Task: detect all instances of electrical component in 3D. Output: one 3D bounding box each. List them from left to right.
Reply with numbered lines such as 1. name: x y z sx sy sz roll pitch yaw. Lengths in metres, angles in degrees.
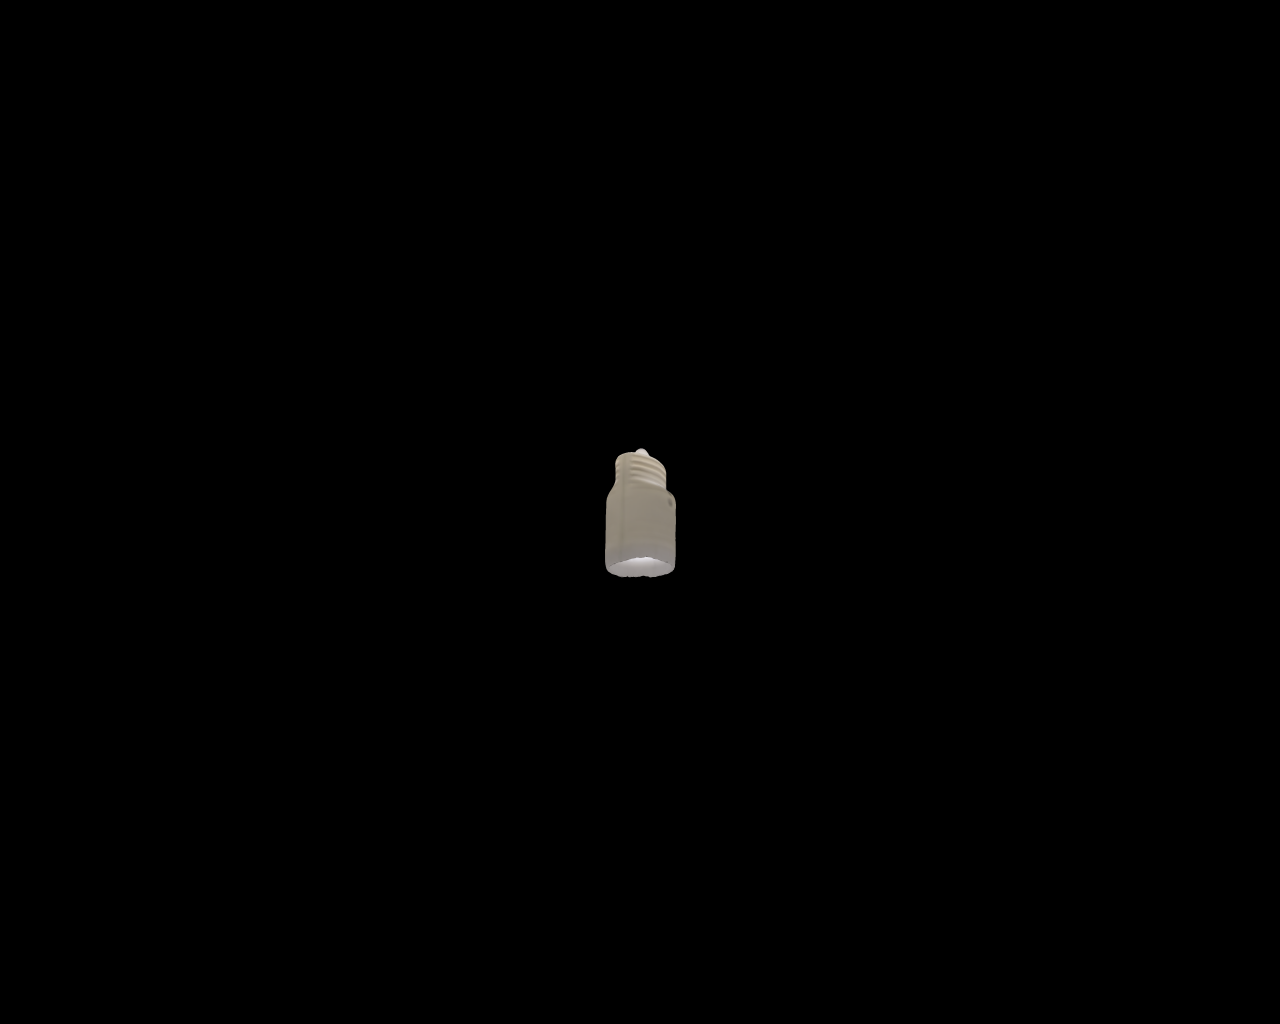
1. electrical component: 0.001 -0.003 0.650 0.043 0.081 0.043 0 -21 0
